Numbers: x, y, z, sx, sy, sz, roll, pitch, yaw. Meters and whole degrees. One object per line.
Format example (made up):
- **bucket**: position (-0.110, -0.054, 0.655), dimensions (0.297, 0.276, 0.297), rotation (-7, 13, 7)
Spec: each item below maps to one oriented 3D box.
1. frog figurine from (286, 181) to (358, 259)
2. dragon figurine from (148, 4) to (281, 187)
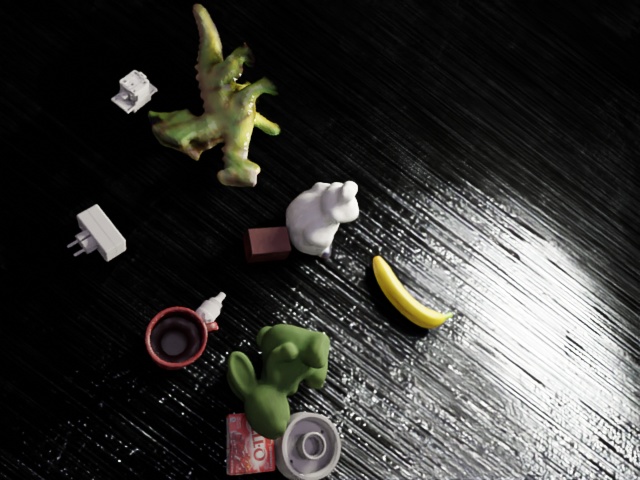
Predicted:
- **frog figurine**: position (0.003, -0.049, 0.964), dimensions (0.122, 0.156, 0.140), rotation (21, 62, -8)
- **dragon figurine**: position (-0.226, -0.275, 1.026), dimensions (0.245, 0.120, 0.413), rotation (-33, 79, -20)
